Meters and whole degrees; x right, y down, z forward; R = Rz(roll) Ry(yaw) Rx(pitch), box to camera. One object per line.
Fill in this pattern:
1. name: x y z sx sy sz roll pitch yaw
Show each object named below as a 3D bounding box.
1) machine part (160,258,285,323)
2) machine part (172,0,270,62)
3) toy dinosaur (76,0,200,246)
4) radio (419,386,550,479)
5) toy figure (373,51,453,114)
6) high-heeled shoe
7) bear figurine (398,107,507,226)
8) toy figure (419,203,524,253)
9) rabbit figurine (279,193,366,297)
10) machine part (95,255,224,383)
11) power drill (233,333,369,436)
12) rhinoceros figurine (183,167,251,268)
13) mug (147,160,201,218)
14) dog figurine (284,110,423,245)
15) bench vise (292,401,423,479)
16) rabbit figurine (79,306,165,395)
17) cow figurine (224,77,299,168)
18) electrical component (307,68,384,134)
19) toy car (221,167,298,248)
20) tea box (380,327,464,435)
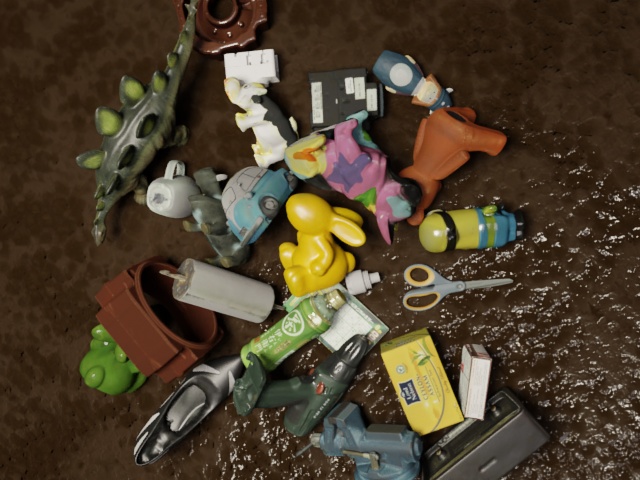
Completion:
1. machine part: -0.170 0.092 0.961 0.243 0.079 0.079 21 98 -32
2. machine part: -0.174 -0.414 0.966 0.179 0.056 0.179 0 94 5
3. toy dinosaur: -0.303 -0.196 0.927 0.105 0.198 0.471 27 99 -1
4. radio: 0.282 0.369 0.957 0.229 0.131 0.073 -41 90 8
5. toy figure: 0.166 -0.273 0.949 0.154 0.058 0.064 33 136 0
6. high-heeled shoe: -0.243 0.309 0.992 0.086 0.145 0.248 44 99 -1
7. bear figurine: 0.208 -0.127 0.939 0.132 0.120 0.195 -3 129 -34
8. toy figure: 0.265 -0.021 0.944 0.180 0.089 0.082 -2 87 8
9. rabbit figurine: -0.002 -0.003 0.931 0.162 0.122 0.173 -10 118 7
10. machine part: -0.274 0.132 0.948 0.087 0.201 0.201 -39 91 16
11. power drill: -0.039 0.249 0.963 0.207 0.086 0.232 12 115 -39
12. rhinoceros figurine: -0.182 -0.038 0.975 0.073 0.112 0.190 -4 113 49
13. mug: -0.268 -0.090 0.978 0.081 0.107 0.109 14 98 2
14. dog figurine: 0.061 -0.092 0.902 0.192 0.108 0.219 -22 101 21
15. bench vise: 0.089 0.423 0.980 0.224 0.129 0.240 -11 97 20
16. rabbit figurine: -0.368 0.189 1.004 0.121 0.159 0.170 35 82 11
17. cow figurine: -0.100 -0.218 0.946 0.098 0.068 0.167 -24 121 1
18. electrical component: 0.047 -0.244 0.960 0.134 0.058 0.114 0 98 5
19. toy car: -0.114 -0.075 0.935 0.103 0.162 0.109 36 140 -8
20. tea box: 0.186 0.259 0.988 0.098 0.068 0.169 -24 93 6
